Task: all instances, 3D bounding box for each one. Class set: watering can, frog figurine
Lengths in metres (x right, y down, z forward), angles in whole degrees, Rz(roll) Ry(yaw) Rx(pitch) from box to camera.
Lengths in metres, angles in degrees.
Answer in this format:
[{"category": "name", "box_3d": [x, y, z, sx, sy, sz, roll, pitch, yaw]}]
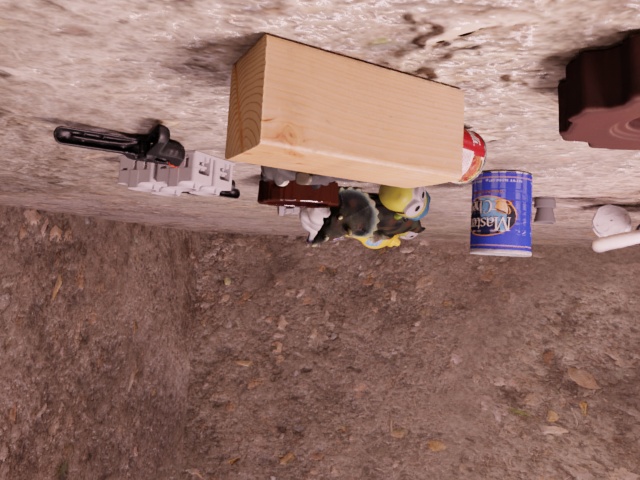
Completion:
[{"category": "watering can", "box_3d": [0.722, -0.018, 1.069, 0.347, 0.105, 0.223, -10, 173, 11]}, {"category": "frog figurine", "box_3d": [0.004, -0.073, 1.444, 0.138, 0.125, 0.156, 11, 143, 24]}]
